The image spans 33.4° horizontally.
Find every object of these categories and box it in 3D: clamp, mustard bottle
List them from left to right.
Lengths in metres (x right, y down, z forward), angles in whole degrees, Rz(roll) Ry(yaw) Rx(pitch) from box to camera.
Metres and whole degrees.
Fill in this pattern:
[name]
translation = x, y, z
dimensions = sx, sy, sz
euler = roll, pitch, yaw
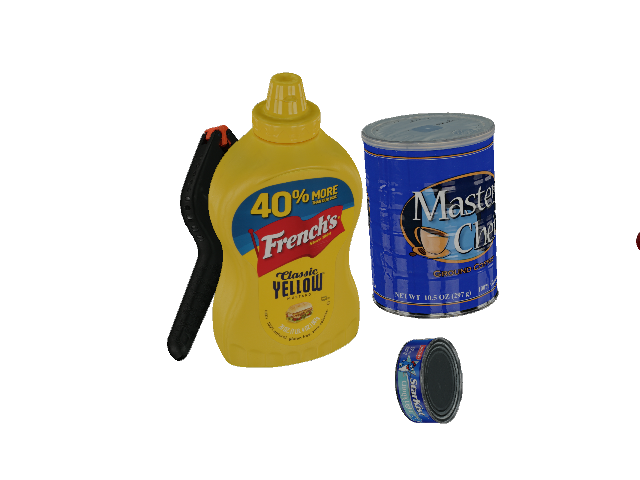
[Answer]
[clamp]
translation = -0.073, -0.001, 0.993
dimensions = 0.164, 0.210, 0.036
euler = -3, 0, -37
[mustard bottle]
translation = -0.021, -0.013, 0.669
dimensions = 0.096, 0.192, 0.058
euler = -9, 32, -16

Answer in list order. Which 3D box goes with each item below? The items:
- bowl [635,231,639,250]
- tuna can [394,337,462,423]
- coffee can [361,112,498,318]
[bowl]
translation = 0.410, 0.027, 1.109
dimensions = 0.162, 0.055, 0.162
euler = -3, 22, 1
[tuna can]
translation = 0.109, 0.141, 1.071
dimensions = 0.034, 0.086, 0.086
euler = -6, -4, 33
[coffee can]
translation = 0.088, -0.022, 0.845
dimensions = 0.103, 0.140, 0.103
euler = -4, 18, 1
